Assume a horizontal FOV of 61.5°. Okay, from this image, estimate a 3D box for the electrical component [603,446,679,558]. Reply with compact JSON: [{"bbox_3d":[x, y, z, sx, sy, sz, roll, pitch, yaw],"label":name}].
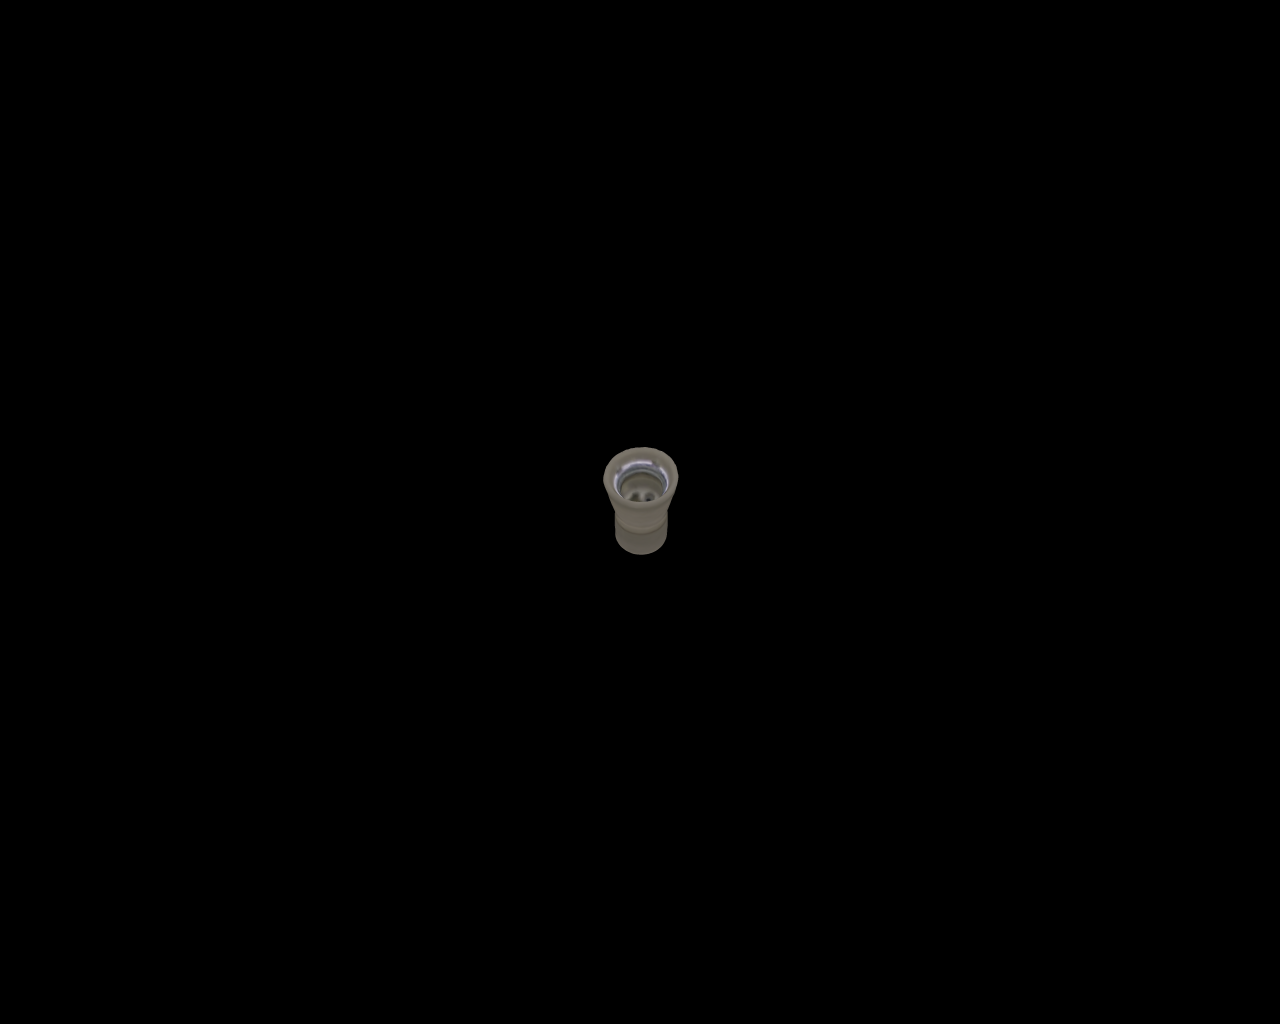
[{"bbox_3d":[0.001,-0.003,0.650,0.044,0.044,0.065,0,-37,0],"label":"electrical component"}]
